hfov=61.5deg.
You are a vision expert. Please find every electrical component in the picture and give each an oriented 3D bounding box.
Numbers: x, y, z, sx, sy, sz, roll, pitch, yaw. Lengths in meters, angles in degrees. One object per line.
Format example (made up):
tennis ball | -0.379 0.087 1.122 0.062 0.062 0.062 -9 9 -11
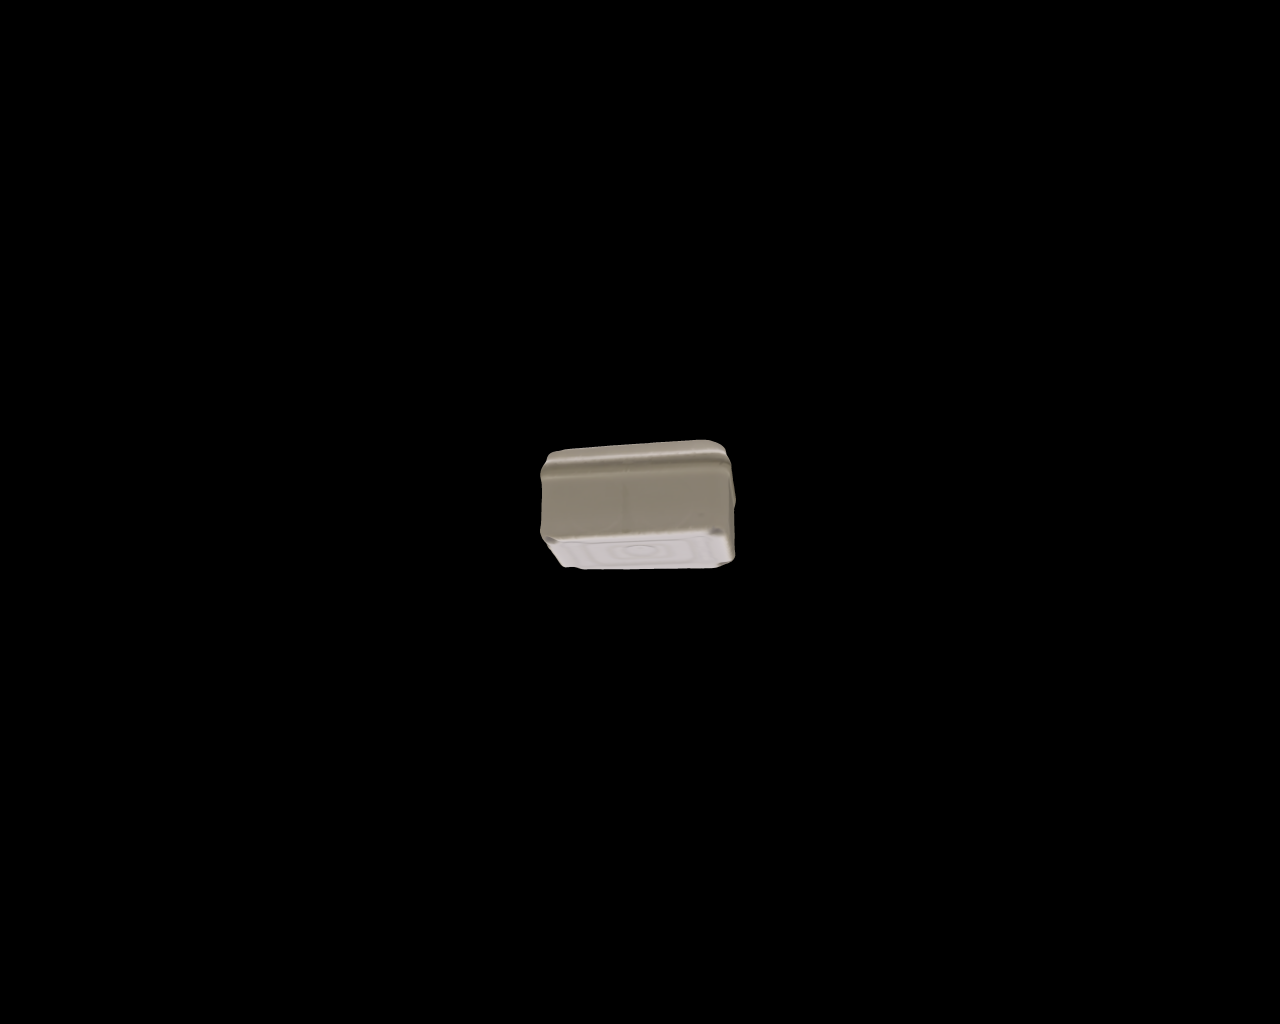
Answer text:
electrical component | 0.001 -0.003 0.650 0.113 0.057 0.078 -2 -19 7
